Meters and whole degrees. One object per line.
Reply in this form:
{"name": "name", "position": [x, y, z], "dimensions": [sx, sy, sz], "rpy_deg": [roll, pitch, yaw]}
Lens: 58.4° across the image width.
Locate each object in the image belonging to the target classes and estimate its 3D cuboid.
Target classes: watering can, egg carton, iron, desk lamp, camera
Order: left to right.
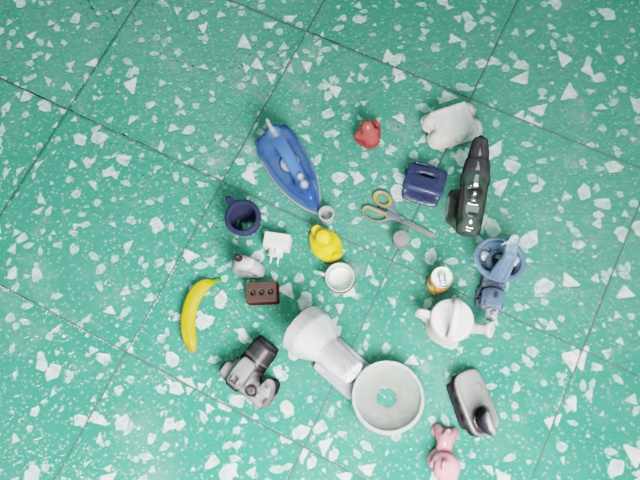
{"name": "camera", "position": [-0.149, 0.306, 1.357], "dimensions": [0.143, 0.101, 0.137], "rpy_deg": [36, 80, 11]}
{"name": "iron", "position": [-0.071, -0.190, 1.456], "dimensions": [0.118, 0.141, 0.258], "rpy_deg": [-31, 76, -4]}
{"name": "desk lamp", "position": [0.025, 0.258, 1.301], "dimensions": [0.203, 0.213, 0.118], "rpy_deg": [40, 81, 12]}
{"name": "egg carton", "position": [0.344, -0.297, 1.498], "dimensions": [0.150, 0.069, 0.107], "rpy_deg": [-20, 76, -2]}
{"name": "watering can", "position": [0.309, 0.185, 1.314], "dimensions": [0.173, 0.194, 0.101], "rpy_deg": [-8, 75, 1]}

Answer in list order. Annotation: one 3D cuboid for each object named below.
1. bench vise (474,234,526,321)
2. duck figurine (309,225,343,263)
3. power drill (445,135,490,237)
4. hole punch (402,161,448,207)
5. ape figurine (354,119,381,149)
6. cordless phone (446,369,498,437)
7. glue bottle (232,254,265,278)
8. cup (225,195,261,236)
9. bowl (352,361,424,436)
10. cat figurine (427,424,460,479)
{"name": "bench vise", "position": [0.425, 0.077, 1.321], "dimensions": [0.121, 0.220, 0.207], "rpy_deg": [-7, 75, 2]}
{"name": "duck figurine", "position": [0.013, 0.005, 1.431], "dimensions": [0.077, 0.086, 0.104], "rpy_deg": [-36, 77, -6]}
{"name": "power drill", "position": [0.357, -0.110, 1.378], "dimensions": [0.075, 0.208, 0.230], "rpy_deg": [7, 76, 5]}
{"name": "hole punch", "position": [0.264, -0.150, 1.454], "dimensions": [0.108, 0.091, 0.101], "rpy_deg": [16, 77, 7]}
{"name": "ape figurine", "position": [0.125, -0.284, 1.495], "dimensions": [0.078, 0.092, 0.076], "rpy_deg": [-17, 75, -1]}
{"name": "cordless phone", "position": [0.351, 0.363, 1.271], "dimensions": [0.094, 0.185, 0.147], "rpy_deg": [-22, 76, -2]}
{"name": "glue bottle", "position": [-0.183, 0.058, 1.384], "dimensions": [0.078, 0.173, 0.037], "rpy_deg": [7, 76, 5]}
{"name": "cup", "position": [-0.196, -0.056, 1.454], "dimensions": [0.092, 0.095, 0.117], "rpy_deg": [-38, 77, -6]}
{"name": "bowl", "position": [0.157, 0.367, 1.338], "dimensions": [0.167, 0.075, 0.167], "rpy_deg": [-1, 76, 3]}
{"name": "cat figurine", "position": [0.281, 0.482, 1.280], "dimensions": [0.067, 0.118, 0.128], "rpy_deg": [8, 76, 5]}
